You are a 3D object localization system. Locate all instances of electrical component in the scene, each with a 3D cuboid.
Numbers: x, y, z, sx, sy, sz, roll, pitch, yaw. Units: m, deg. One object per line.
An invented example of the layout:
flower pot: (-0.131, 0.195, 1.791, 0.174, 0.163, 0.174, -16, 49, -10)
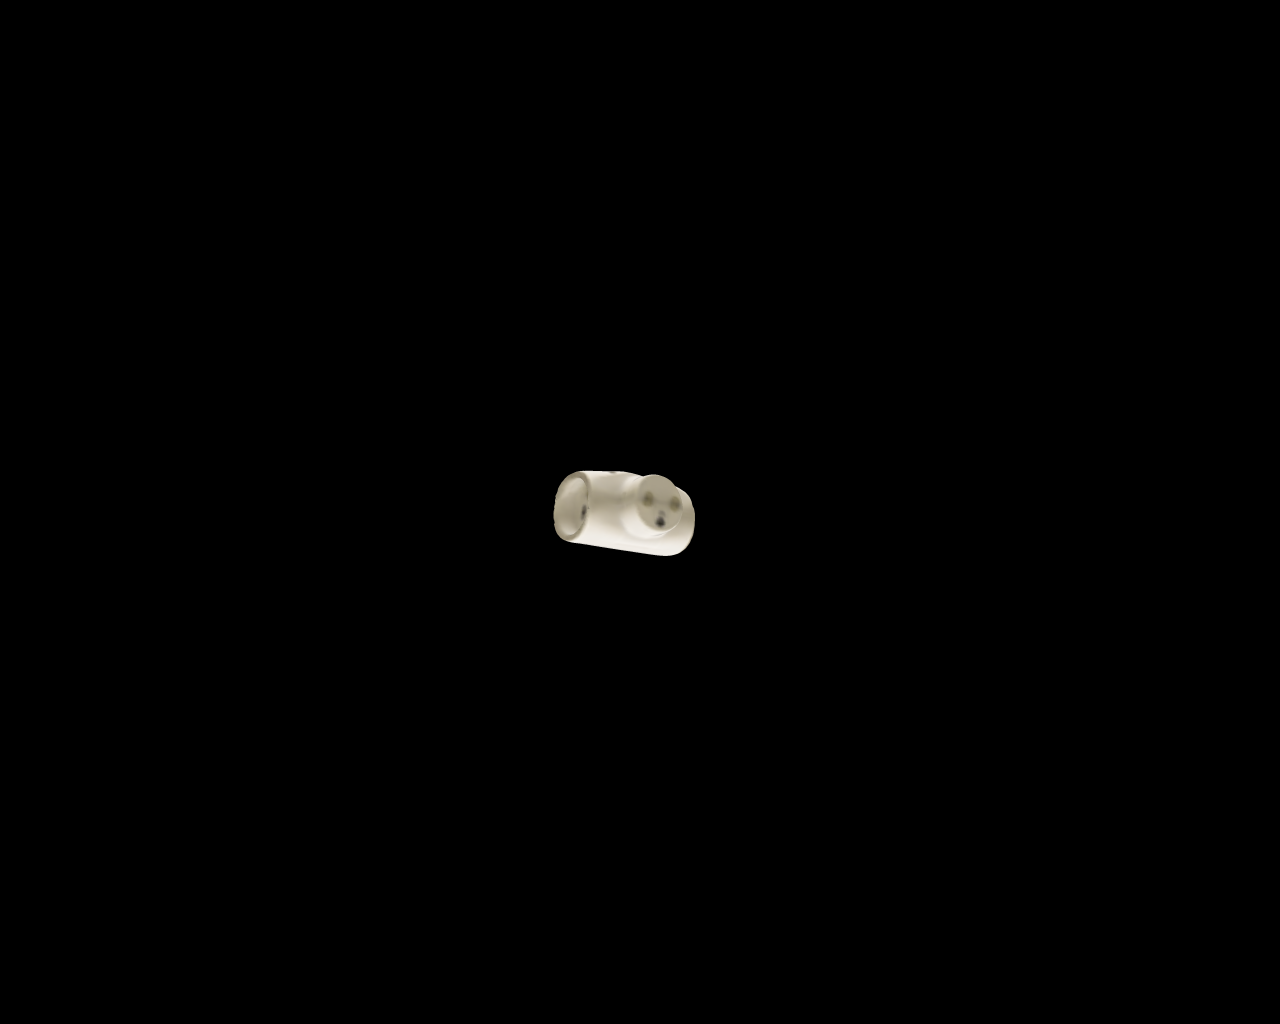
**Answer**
electrical component: (0.001, -0.003, 0.650, 0.077, 0.043, 0.079, 10, -18, -33)
